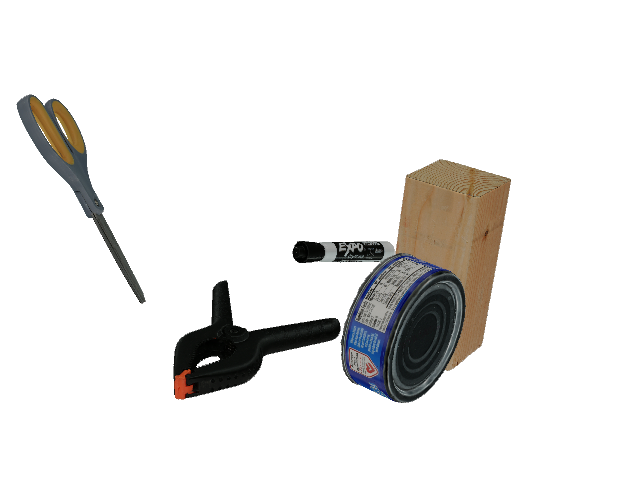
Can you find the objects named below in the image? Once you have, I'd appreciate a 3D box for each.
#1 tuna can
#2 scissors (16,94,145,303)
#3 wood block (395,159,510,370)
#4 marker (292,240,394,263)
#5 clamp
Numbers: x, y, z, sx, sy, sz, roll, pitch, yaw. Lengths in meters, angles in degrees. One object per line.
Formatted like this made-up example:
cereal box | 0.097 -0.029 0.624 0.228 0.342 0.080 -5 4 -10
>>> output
tuna can | 0.051 0.053 0.640 0.034 0.086 0.085 22 12 34
scissors | -0.203 -0.045 0.945 0.016 0.201 0.096 -25 23 11
wood block | 0.140 0.026 1.192 0.090 0.206 0.090 19 25 28
marker | 0.020 0.010 0.929 0.020 0.020 0.120 0 0 43
clamp | -0.083 0.112 1.153 0.165 0.036 0.209 13 28 19
